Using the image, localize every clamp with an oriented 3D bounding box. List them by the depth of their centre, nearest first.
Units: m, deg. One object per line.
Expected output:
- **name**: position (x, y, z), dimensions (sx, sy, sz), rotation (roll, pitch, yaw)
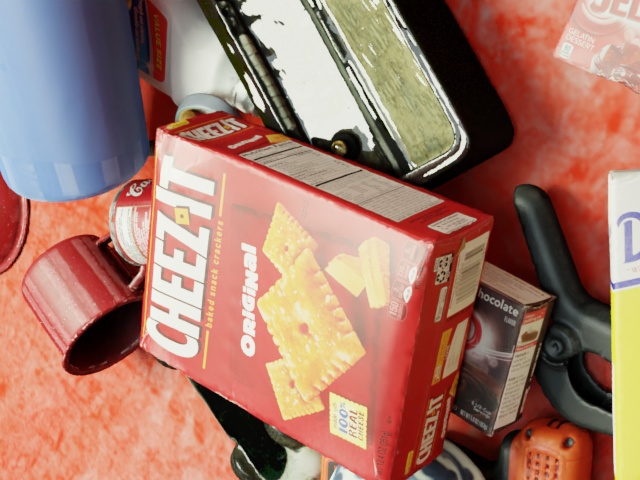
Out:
- **clamp**: position (0.144, 0.063, 0.664), dimensions (0.171, 0.039, 0.120), rotation (56, 136, 15)

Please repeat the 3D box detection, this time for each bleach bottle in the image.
- **bleach bottle**: position (-0.128, -0.175, 0.788), dimensions (0.251, 0.067, 0.103), rotation (37, 126, 21)

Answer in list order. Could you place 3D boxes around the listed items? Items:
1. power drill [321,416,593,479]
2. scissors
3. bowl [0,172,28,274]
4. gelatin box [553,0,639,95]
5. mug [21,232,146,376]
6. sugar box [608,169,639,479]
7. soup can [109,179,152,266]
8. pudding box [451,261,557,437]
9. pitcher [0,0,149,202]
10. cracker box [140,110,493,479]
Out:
- **power drill**: position (0.091, 0.194, 0.720), dimensions (0.188, 0.057, 0.184), rotation (9, 102, 31)
- **scissors**: position (-0.113, -0.081, 0.797), dimensions (0.202, 0.016, 0.096), rotation (12, 152, 32)
- **bowl**: position (-0.341, -0.039, 0.976), dimensions (0.162, 0.055, 0.162), rotation (9, 105, 34)
- **gelatin box**: position (0.185, -0.120, 0.595), dimensions (0.089, 0.030, 0.073), rotation (32, 117, 25)
- **mug**: position (-0.181, 0.041, 0.863), dimensions (0.117, 0.093, 0.081), rotation (-49, 66, 19)
- **sugar box**: position (0.207, 0.048, 0.584), dimensions (0.093, 0.048, 0.176), rotation (-2, 96, 14)
- **soup can**: position (-0.098, -0.014, 0.800), dimensions (0.102, 0.068, 0.068), rotation (-2, 100, 35)
- **pudding box**: position (0.082, 0.054, 0.665), dimensions (0.114, 0.039, 0.090), rotation (28, 119, 36)
- **pitcher**: position (-0.199, -0.153, 0.721), dimensions (0.149, 0.144, 0.243), rotation (-132, 28, -50)
- **cracker box**: position (-0.014, 0.031, 0.661), dimensions (0.214, 0.071, 0.164), rotation (24, 118, 31)
